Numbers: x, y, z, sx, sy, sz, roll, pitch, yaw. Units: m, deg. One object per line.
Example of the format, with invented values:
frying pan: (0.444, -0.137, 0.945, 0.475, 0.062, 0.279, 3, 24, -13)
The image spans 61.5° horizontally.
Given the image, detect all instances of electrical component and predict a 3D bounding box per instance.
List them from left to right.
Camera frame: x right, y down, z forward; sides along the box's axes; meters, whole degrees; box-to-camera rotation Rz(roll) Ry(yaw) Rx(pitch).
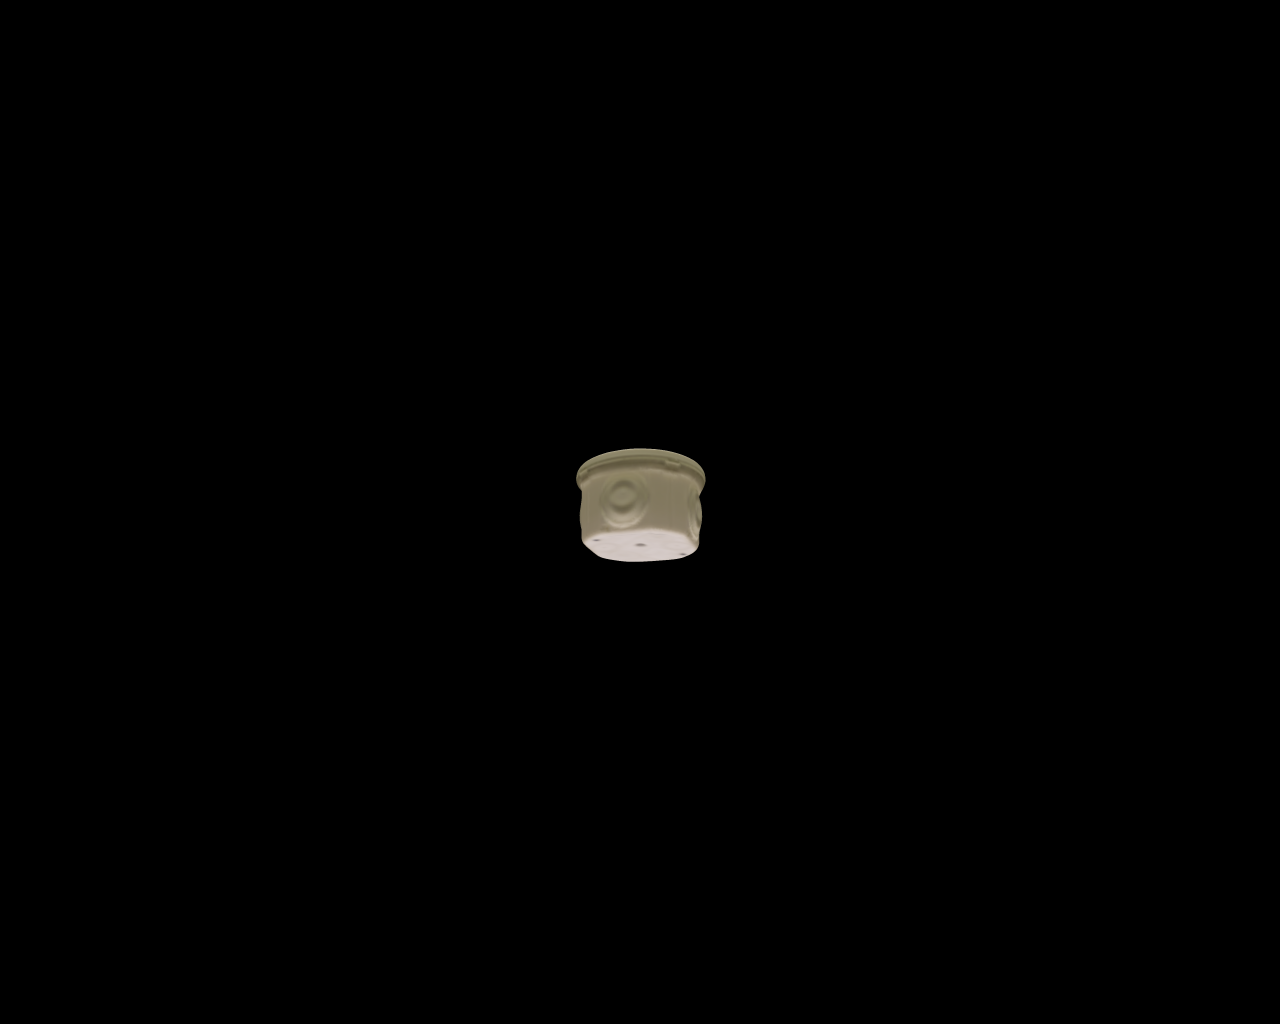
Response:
electrical component: (0.001, -0.003, 0.650, 0.080, 0.051, 0.080, 0, -19, 0)
